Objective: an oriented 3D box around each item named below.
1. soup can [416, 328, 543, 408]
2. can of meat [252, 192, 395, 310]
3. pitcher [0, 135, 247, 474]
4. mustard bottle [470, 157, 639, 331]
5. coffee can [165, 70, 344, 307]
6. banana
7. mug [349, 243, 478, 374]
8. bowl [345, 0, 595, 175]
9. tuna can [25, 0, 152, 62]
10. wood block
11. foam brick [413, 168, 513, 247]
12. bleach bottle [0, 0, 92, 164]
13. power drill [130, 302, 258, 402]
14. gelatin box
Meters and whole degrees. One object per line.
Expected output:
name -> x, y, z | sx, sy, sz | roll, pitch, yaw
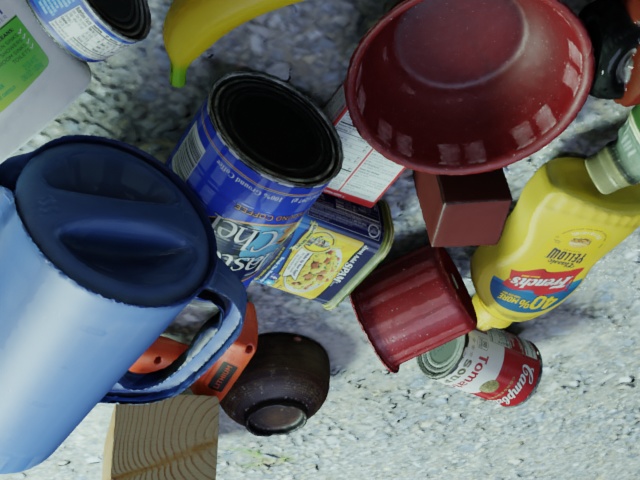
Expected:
soup can -> 0.148, 0.111, 0.992 | 0.102, 0.068, 0.069 | 23, 131, -32
can of meat -> -0.006, 0.001, 0.839 | 0.083, 0.057, 0.102 | 19, 133, -27
pitcher -> -0.170, 0.060, 0.716 | 0.144, 0.149, 0.243 | -15, 153, -47
mustard bottle -> 0.180, 0.015, 0.889 | 0.096, 0.058, 0.192 | 9, 138, -22
coffee can -> -0.062, -0.034, 0.749 | 0.102, 0.103, 0.141 | 15, 135, -27
banana -> -0.022, -0.156, 0.665 | 0.198, 0.037, 0.069 | -19, 159, 15
mug -> 0.083, 0.054, 0.906 | 0.081, 0.093, 0.117 | -27, 168, 13
bowl -> 0.095, -0.118, 0.706 | 0.162, 0.055, 0.162 | -1, 138, -1
tuna can -> -0.136, -0.146, 0.612 | 0.034, 0.086, 0.086 | -24, 139, 19
wood block -> -0.154, 0.212, 0.995 | 0.090, 0.090, 0.206 | 6, 156, -13
foam brick -> 0.105, -0.039, 0.794 | 0.053, 0.078, 0.051 | -1, 139, -9
bleach bottle -> -0.237, -0.155, 0.568 | 0.102, 0.068, 0.250 | -41, 123, -4
power drill -> -0.151, 0.074, 0.903 | 0.187, 0.057, 0.185 | 13, 140, -20
gelatin box -> 0.028, -0.070, 0.780 | 0.073, 0.030, 0.089 | 17, 135, -26
